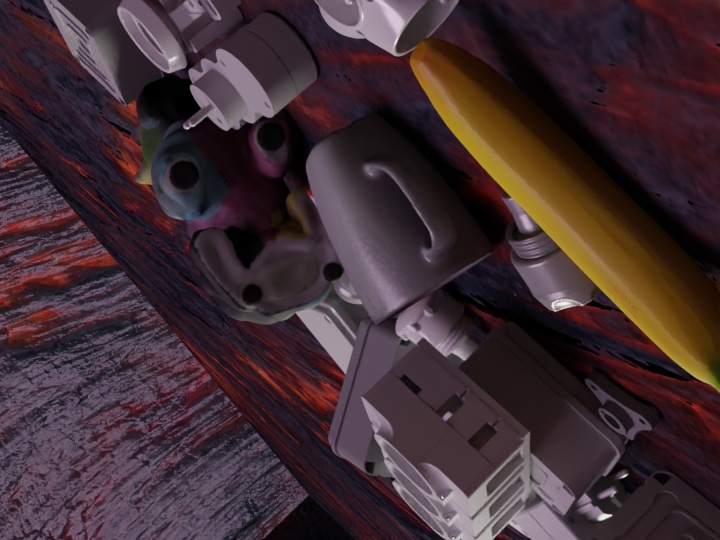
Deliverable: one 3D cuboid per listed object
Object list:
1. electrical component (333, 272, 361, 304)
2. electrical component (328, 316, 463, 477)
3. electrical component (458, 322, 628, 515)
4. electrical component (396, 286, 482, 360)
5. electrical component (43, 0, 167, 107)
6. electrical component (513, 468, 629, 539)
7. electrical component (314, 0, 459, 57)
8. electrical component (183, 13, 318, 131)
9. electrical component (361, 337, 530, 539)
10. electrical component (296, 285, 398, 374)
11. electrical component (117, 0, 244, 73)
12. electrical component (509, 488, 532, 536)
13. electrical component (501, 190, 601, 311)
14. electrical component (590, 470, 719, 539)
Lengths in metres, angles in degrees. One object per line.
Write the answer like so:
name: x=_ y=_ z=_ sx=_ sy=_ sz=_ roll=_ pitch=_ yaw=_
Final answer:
electrical component: x=0.000 y=0.000 z=0.835 sx=0.040 sy=0.040 sz=0.046 roll=44 pitch=160 yaw=14
electrical component: x=0.030 y=0.096 z=0.819 sx=0.078 sy=0.113 sz=0.057 roll=12 pitch=-174 yaw=-34
electrical component: x=0.116 y=0.097 z=0.708 sx=0.113 sy=0.057 sz=0.078 roll=43 pitch=166 yaw=19
electrical component: x=0.060 y=0.041 z=0.758 sx=0.062 sy=0.048 sz=0.048 roll=39 pitch=167 yaw=-3
electrical component: x=-0.200 y=-0.196 z=0.857 sx=0.078 sy=0.057 sz=0.113 roll=43 pitch=166 yaw=19
electrical component: x=0.159 y=0.159 z=0.752 sx=0.047 sy=0.066 sz=0.077 roll=47 pitch=138 yaw=2
electrical component: x=0.001 y=-0.125 z=0.463 sx=0.077 sy=0.044 sz=0.079 roll=45 pitch=166 yaw=8
electrical component: x=-0.084 y=-0.115 z=0.690 sx=0.052 sy=0.074 sz=0.138 roll=51 pitch=166 yaw=-15
electrical component: x=0.056 y=0.121 z=0.696 sx=0.089 sy=0.062 sz=0.150 roll=41 pitch=165 yaw=25
electrical component: x=0.001 y=0.050 z=0.930 sx=0.108 sy=0.056 sz=0.109 roll=52 pitch=166 yaw=-19
electrical component: x=-0.118 y=-0.164 z=0.692 sx=0.058 sy=0.057 sz=0.078 roll=54 pitch=165 yaw=-26
electrical component: x=0.113 y=0.148 z=0.863 sx=0.113 sy=0.057 sz=0.078 roll=55 pitch=164 yaw=-28
electrical component: x=0.089 y=-0.015 z=0.504 sx=0.062 sy=0.043 sz=0.043 roll=53 pitch=165 yaw=-21
electrical component: x=0.203 y=0.190 z=0.657 sx=0.113 sy=0.078 sz=0.057 roll=39 pitch=162 yaw=32
